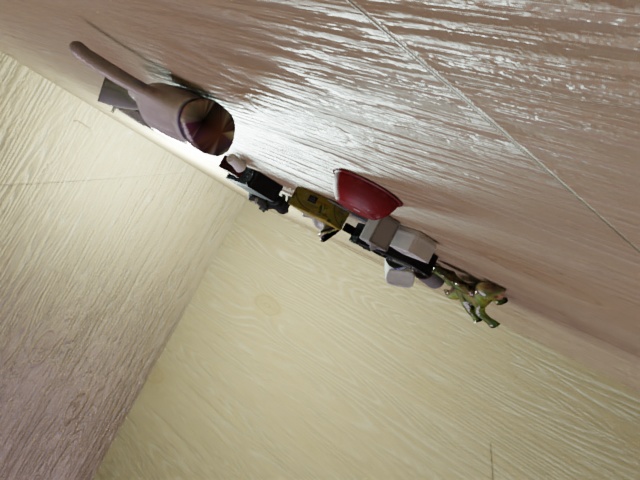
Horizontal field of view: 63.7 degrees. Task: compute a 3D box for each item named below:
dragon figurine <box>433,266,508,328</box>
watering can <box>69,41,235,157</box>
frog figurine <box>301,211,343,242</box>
[{"bbox_3d":[0.452,0.150,1.648,0.240,0.123,0.411,42,168,-21],"label":"dragon figurine"},{"bbox_3d":[-0.305,-0.266,1.018,0.226,0.104,0.344,26,178,30],"label":"watering can"},{"bbox_3d":[0.005,-0.088,1.747,0.161,0.122,0.137,64,-164,14],"label":"frog figurine"}]
